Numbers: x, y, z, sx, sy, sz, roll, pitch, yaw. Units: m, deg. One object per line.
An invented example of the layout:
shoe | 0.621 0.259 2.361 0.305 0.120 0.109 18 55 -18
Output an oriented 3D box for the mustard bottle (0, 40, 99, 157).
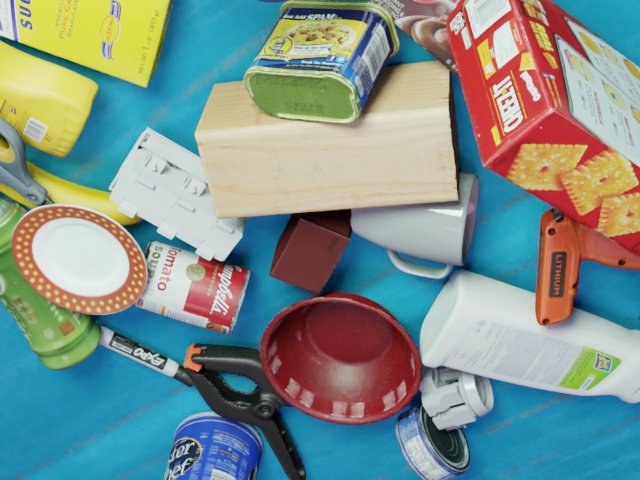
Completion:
mustard bottle | -0.291 -0.139 0.908 0.191 0.058 0.096 23 151 -18

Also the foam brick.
foam brick | -0.007 0.001 0.996 0.053 0.051 0.078 23 127 -9

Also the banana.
banana | -0.260 -0.058 0.995 0.197 0.037 0.070 36 124 -18

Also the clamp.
clamp | -0.057 0.179 1.145 0.210 0.036 0.165 25 121 -12

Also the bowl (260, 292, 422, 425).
bowl | 0.024 0.107 1.064 0.162 0.055 0.162 7 125 9

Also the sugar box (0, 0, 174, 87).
sugar box | -0.212 -0.199 0.875 0.176 0.048 0.093 17 128 -7

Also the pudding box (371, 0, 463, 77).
pudding box | 0.110 -0.190 0.840 0.113 0.039 0.090 36 124 -18

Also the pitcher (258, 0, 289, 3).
pitcher | -0.088 -0.277 0.742 0.243 0.149 0.145 14 142 1

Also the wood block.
wood block | 0.011 -0.085 0.902 0.206 0.090 0.090 -4 126 11

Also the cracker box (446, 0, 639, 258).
cracker box | 0.198 -0.085 0.797 0.213 0.164 0.072 26 129 -32

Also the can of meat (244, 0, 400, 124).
can of meat | 0.000 -0.141 0.844 0.102 0.083 0.057 8 144 27

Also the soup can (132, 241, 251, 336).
soup can | -0.125 0.046 1.036 0.102 0.068 0.069 17 127 -5

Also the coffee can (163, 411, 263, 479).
coffee can | -0.122 0.273 1.162 0.103 0.140 0.103 4 128 5

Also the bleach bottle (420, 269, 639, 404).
bleach bottle | 0.231 0.110 1.039 0.250 0.068 0.103 18 129 -9

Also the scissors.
scissors | -0.252 -0.052 0.950 0.201 0.016 0.096 33 143 -23

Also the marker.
marker | -0.182 0.125 1.135 0.121 0.020 0.020 28 126 -13

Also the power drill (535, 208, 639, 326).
power drill | 0.288 0.041 0.950 0.188 0.057 0.184 1 101 7

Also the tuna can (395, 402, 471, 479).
tuna can | 0.119 0.212 1.117 0.034 0.086 0.086 -36 115 27
